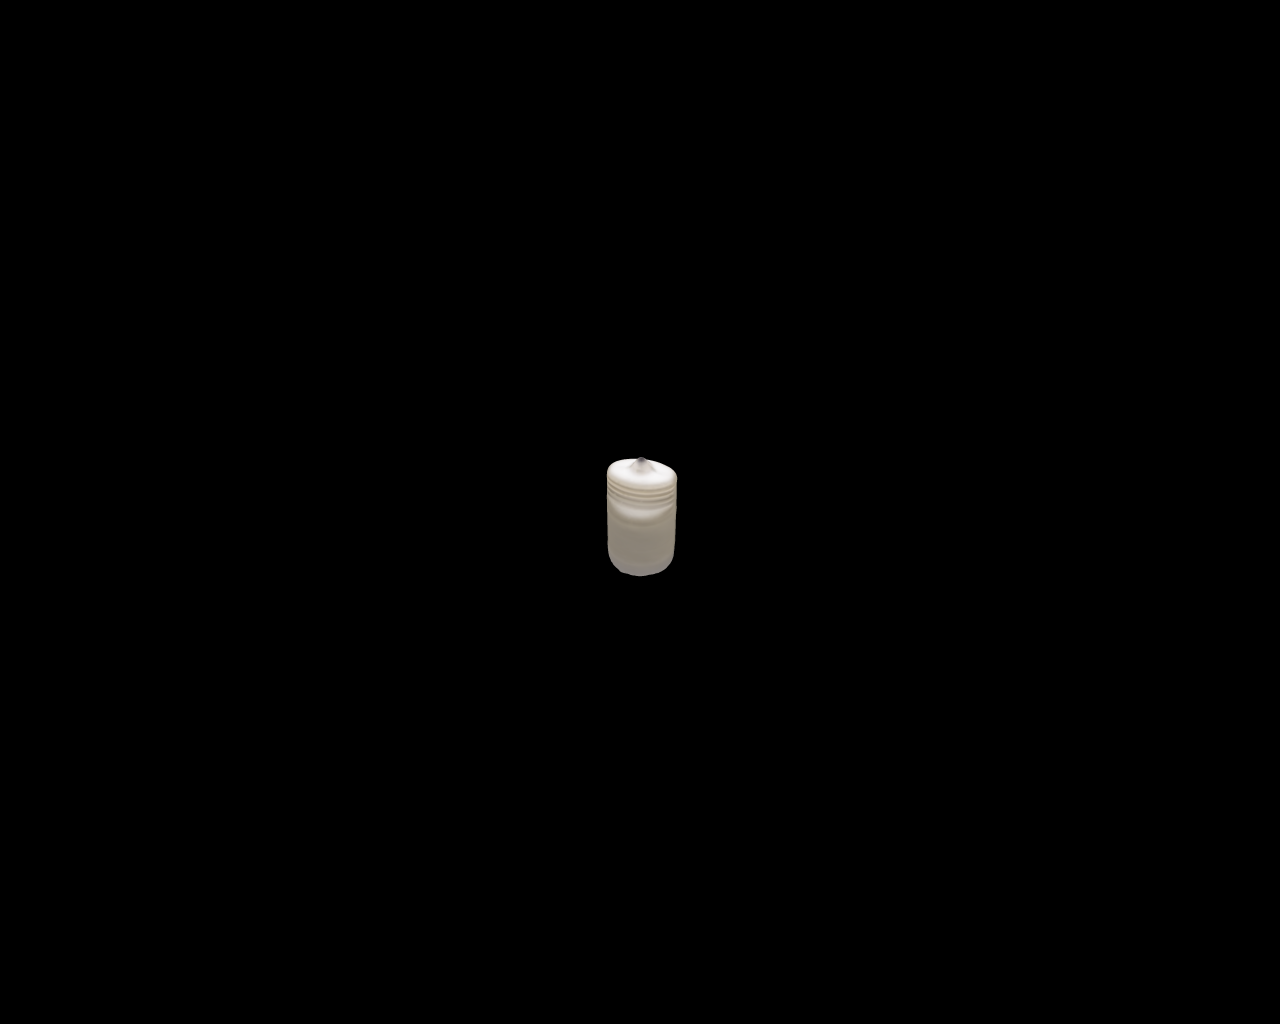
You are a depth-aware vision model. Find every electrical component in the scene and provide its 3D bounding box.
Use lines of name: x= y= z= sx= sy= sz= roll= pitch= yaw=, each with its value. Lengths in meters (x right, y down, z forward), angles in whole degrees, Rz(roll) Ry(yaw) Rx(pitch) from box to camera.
electrical component: x=0.001 y=-0.003 z=0.650 sx=0.043 sy=0.080 sz=0.043 roll=0 pitch=43 yaw=0
